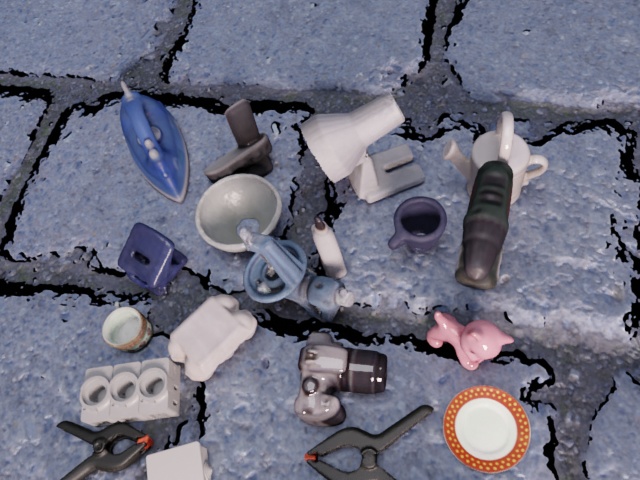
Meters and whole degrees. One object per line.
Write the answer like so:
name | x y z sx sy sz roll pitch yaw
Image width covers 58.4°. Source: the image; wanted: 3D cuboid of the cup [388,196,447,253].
cup | 0.169 -0.009 1.017 0.118 0.095 0.091 -40 63 -12

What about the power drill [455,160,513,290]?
power drill | 0.267 -0.003 0.932 0.075 0.209 0.230 10 64 15

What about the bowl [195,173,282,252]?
bowl | -0.149 -0.040 1.099 0.167 0.075 0.167 -4 62 8

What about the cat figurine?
cat figurine | 0.234 0.151 0.908 0.127 0.118 0.067 30 71 23

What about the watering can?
watering can | 0.308 -0.143 1.008 0.173 0.194 0.101 -13 61 3

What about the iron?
iron | -0.349 -0.208 1.183 0.118 0.142 0.257 -27 61 -5

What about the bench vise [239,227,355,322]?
bench vise | -0.044 0.045 0.953 0.207 0.220 0.121 2 63 11

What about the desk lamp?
desk lamp | 0.080 -0.167 1.048 0.203 0.214 0.117 -22 61 -2

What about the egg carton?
egg carton | -0.188 0.168 0.998 0.107 0.069 0.150 38 74 25

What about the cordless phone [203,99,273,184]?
cordless phone | -0.174 -0.189 1.119 0.148 0.185 0.094 -39 63 -11

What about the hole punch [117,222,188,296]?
hole punch | -0.321 0.036 1.078 0.108 0.091 0.101 28 70 22

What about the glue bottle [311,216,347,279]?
glue bottle | 0.009 0.004 0.993 0.037 0.173 0.078 -25 61 -4

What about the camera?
camera | 0.036 0.221 0.914 0.136 0.101 0.143 3 63 11
